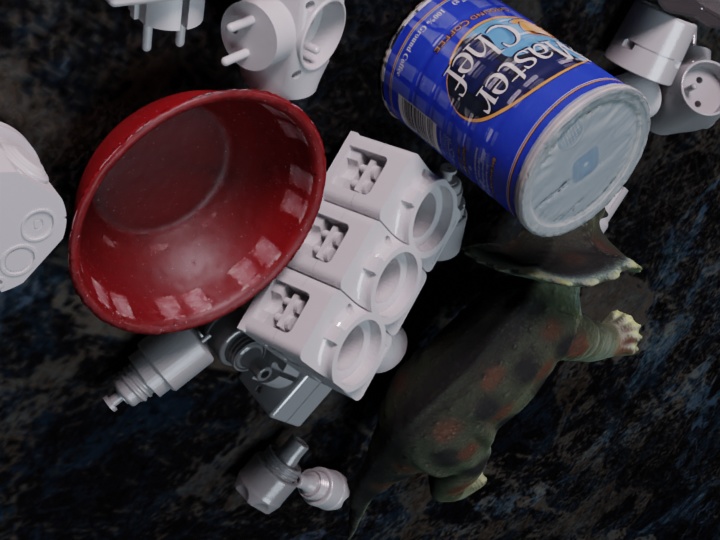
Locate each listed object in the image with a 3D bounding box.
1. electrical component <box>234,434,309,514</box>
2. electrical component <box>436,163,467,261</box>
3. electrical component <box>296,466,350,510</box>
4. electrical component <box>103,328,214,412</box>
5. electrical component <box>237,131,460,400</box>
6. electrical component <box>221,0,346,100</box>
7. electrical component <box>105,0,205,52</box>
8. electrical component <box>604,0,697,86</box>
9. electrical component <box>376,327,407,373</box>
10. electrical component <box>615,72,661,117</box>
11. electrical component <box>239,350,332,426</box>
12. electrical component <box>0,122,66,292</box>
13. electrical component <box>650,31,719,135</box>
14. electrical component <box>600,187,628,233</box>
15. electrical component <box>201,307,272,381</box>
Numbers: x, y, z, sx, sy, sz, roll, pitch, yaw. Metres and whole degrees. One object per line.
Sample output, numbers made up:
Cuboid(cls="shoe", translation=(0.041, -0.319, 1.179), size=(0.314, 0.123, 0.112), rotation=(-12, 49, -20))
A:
Cuboid(cls="electrical component", translation=(-0.067, 0.159, 0.858), size=(0.062, 0.043, 0.043), rotation=(-49, 144, 4))
Cuboid(cls="electrical component", translation=(0.058, -0.042, 0.781), size=(0.040, 0.040, 0.078), rotation=(-21, 138, -30))
Cuboid(cls="electrical component", translation=(-0.037, 0.185, 0.922), size=(0.035, 0.035, 0.061), rotation=(-49, 142, 7))
Cuboid(cls="electrical component", translation=(-0.132, 0.063, 0.698), size=(0.078, 0.040, 0.040), rotation=(-39, 144, -9))
Cuboid(cls="electrical component", translation=(0.000, 0.000, 0.708), size=(0.150, 0.062, 0.089), rotation=(-61, 146, -11))
Cuboid(cls="electrical component", translation=(-0.047, -0.129, 0.574), size=(0.079, 0.044, 0.077), rotation=(-38, 151, -48))
Cuboid(cls="electrical component", translation=(-0.093, -0.142, 0.524), size=(0.083, 0.047, 0.075), rotation=(-17, 136, -34))
Cuboid(cls="electrical component", translation=(0.217, -0.170, 0.800), size=(0.055, 0.055, 0.047), rotation=(0, 122, -45))
Cuboid(cls="electrical component", translation=(0.003, 0.046, 0.816), size=(0.044, 0.044, 0.065), rotation=(-44, 140, 0))
Cuboid(cls="electrical component", translation=(0.197, -0.128, 0.833), size=(0.078, 0.040, 0.040), rotation=(-23, 139, -27))
Cuboid(cls="electrical component", translation=(-0.056, 0.067, 0.772), size=(0.065, 0.047, 0.077), rotation=(-49, 145, 7))
Cuboid(cls="electrical component", translation=(-0.191, -0.031, 0.536), size=(0.080, 0.051, 0.080), rotation=(-26, 141, -24))
Cuboid(cls="electrical component", translation=(0.258, -0.153, 0.851), size=(0.044, 0.077, 0.079), rotation=(6, 85, -10))
Cuboid(cls="electrical component", translation=(0.199, -0.057, 0.909), size=(0.046, 0.040, 0.040), rotation=(-56, 143, 6))
Cuboid(cls="electrical component", translation=(-0.080, 0.051, 0.720), size=(0.035, 0.061, 0.035), rotation=(-26, 140, -24))
